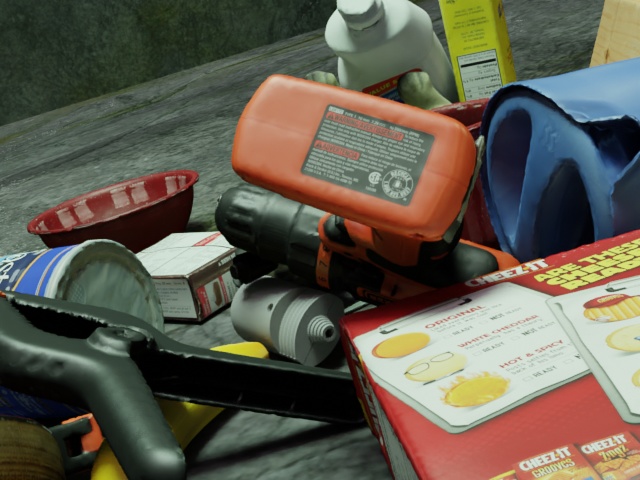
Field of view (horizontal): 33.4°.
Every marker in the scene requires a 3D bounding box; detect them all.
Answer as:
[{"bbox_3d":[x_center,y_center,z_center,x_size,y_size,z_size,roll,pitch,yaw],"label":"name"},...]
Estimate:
[{"bbox_3d":[-0.004,0.001,0.666,0.120,0.020,0.020,-22,16,-33],"label":"marker"}]

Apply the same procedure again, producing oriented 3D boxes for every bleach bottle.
[{"bbox_3d":[0.055,-0.126,0.857,0.103,0.068,0.250,-9,-22,16],"label":"bleach bottle"}]

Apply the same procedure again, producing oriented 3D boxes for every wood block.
[{"bbox_3d":[0.282,-0.139,0.843,0.090,0.091,0.206,9,17,-1],"label":"wood block"}]

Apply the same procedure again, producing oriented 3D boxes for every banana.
[{"bbox_3d":[-0.071,0.099,0.533,0.069,0.037,0.197,7,20,2],"label":"banana"}]

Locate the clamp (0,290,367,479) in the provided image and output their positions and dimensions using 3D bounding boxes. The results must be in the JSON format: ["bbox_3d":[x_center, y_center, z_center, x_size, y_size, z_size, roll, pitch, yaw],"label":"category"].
[{"bbox_3d":[-0.095,0.063,0.497,0.210,0.036,0.164,16,11,22],"label":"clamp"}]

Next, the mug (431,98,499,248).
[{"bbox_3d":[0.098,-0.041,0.686,0.117,0.081,0.093,-11,16,18],"label":"mug"}]

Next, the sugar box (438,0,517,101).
[{"bbox_3d":[0.134,-0.134,0.858,0.048,0.176,0.093,-12,17,17],"label":"sugar box"}]

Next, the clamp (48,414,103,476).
[{"bbox_3d":[-0.195,0.125,0.538,0.171,0.039,0.120,-12,-1,-20],"label":"clamp"}]

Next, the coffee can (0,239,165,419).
[{"bbox_3d":[-0.180,0.058,0.646,0.140,0.103,0.102,-8,18,28],"label":"coffee can"}]

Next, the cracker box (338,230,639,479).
[{"bbox_3d":[0.108,0.067,0.396,0.164,0.072,0.214,-16,15,-4],"label":"cracker box"}]

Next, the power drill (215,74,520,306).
[{"bbox_3d":[0.014,-0.015,0.544,0.184,0.057,0.187,16,-14,15],"label":"power drill"}]

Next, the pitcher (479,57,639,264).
[{"bbox_3d":[0.218,-0.046,0.600,0.242,0.145,0.149,-16,28,-15],"label":"pitcher"}]

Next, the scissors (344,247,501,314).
[{"bbox_3d":[0.083,0.009,0.717,0.201,0.016,0.096,-20,14,-13],"label":"scissors"}]

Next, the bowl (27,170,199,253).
[{"bbox_3d":[-0.180,-0.013,0.973,0.162,0.055,0.162,-15,16,4],"label":"bowl"}]

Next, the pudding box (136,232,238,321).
[{"bbox_3d":[-0.101,0.026,0.799,0.114,0.039,0.089,-4,20,42],"label":"pudding box"}]
